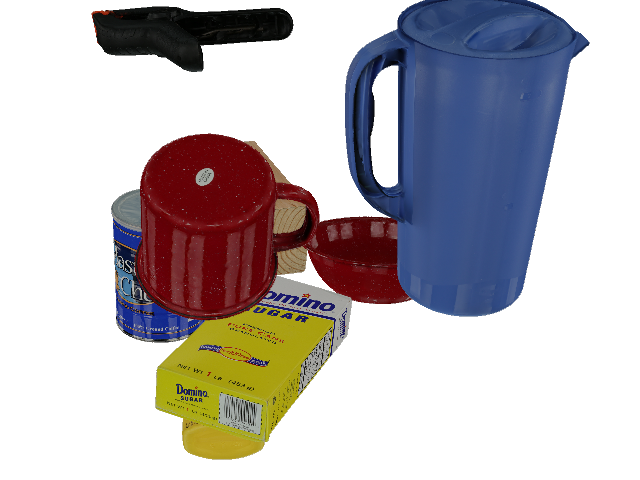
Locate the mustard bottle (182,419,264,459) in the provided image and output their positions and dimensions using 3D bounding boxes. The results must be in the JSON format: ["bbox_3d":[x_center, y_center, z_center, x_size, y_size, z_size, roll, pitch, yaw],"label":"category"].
[{"bbox_3d":[-0.118,0.190,1.313,0.096,0.058,0.191,-3,27,-3],"label":"mustard bottle"}]

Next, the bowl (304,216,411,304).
[{"bbox_3d":[0.058,0.024,1.087,0.162,0.055,0.162,1,17,-1],"label":"bowl"}]

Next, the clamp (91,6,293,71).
[{"bbox_3d":[-0.109,-0.167,0.848,0.172,0.039,0.120,20,29,41],"label":"clamp"}]

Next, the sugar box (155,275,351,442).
[{"bbox_3d":[-0.048,0.086,0.849,0.093,0.048,0.176,15,30,16],"label":"sugar box"}]

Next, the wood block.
[{"bbox_3d":[-0.092,-0.042,1.325,0.090,0.090,0.206,-6,29,-21],"label":"wood block"}]

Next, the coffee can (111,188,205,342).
[{"bbox_3d":[-0.174,0.025,1.165,0.103,0.140,0.103,3,27,-2],"label":"coffee can"}]

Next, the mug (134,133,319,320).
[{"bbox_3d":[-0.058,-0.012,0.664,0.117,0.093,0.081,-2,-40,-9],"label":"mug"}]

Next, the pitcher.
[{"bbox_3d":[0.110,-0.062,0.848,0.149,0.243,0.144,17,35,24],"label":"pitcher"}]
